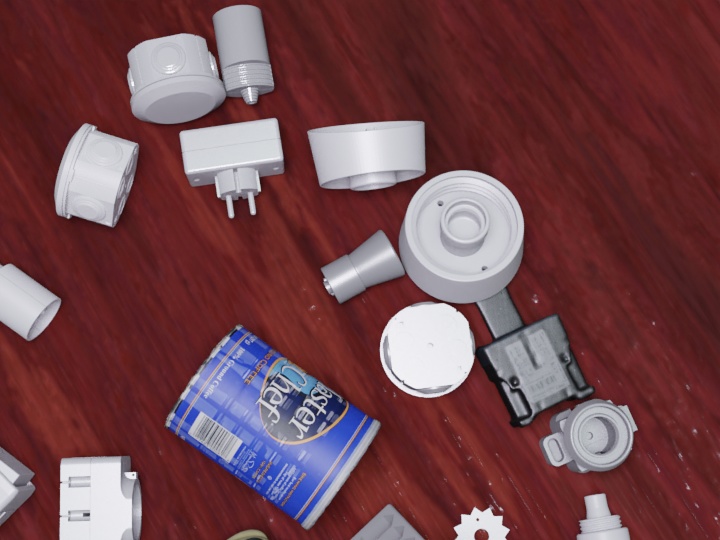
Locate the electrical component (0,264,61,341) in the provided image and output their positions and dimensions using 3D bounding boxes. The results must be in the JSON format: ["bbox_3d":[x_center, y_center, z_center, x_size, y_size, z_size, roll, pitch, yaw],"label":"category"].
[{"bbox_3d":[-0.296,0.018,0.897,0.081,0.043,0.043,35,81,3],"label":"electrical component"}]

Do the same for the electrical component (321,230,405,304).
[{"bbox_3d":[0.000,0.000,0.916,0.065,0.044,0.044,-29,83,-2],"label":"electrical component"}]

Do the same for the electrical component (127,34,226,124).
[{"bbox_3d":[-0.158,-0.161,0.916,0.080,0.080,0.051,-13,76,-5],"label":"electrical component"}]

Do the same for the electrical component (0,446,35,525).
[{"bbox_3d":[-0.315,0.160,0.863,0.096,0.061,0.061,44,81,5],"label":"electrical component"}]

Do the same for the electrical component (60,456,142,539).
[{"bbox_3d":[-0.208,0.196,0.868,0.056,0.050,0.089,-1,81,-3],"label":"electrical component"}]

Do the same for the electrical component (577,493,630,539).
[{"bbox_3d":[0.200,0.217,0.889,0.048,0.048,0.062,-8,75,-4],"label":"electrical component"}]

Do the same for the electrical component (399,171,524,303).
[{"bbox_3d":[0.087,-0.032,0.907,0.108,0.060,0.108,0,72,1],"label":"electrical component"}]

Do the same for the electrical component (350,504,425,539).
[{"bbox_3d":[0.044,0.244,0.865,0.047,0.083,0.075,-42,123,-8],"label":"electrical component"}]

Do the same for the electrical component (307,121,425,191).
[{"bbox_3d":[0.007,-0.101,0.907,0.099,0.099,0.064,-7,87,-4],"label":"electrical component"}]

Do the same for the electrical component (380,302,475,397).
[{"bbox_3d":[0.057,0.066,0.901,0.080,0.051,0.080,0,81,0],"label":"electrical component"}]

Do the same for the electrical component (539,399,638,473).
[{"bbox_3d":[0.194,0.137,0.894,0.078,0.057,0.058,-22,82,-6],"label":"electrical component"}]

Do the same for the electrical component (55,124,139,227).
[{"bbox_3d":[-0.220,-0.078,0.899,0.051,0.080,0.080,17,80,-5],"label":"electrical component"}]

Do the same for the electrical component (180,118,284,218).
[{"bbox_3d":[-0.106,-0.082,0.921,0.083,0.047,0.075,-9,81,-4],"label":"electrical component"}]

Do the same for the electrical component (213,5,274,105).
[{"bbox_3d":[-0.101,-0.184,0.940,0.043,0.043,0.081,-10,82,-4],"label":"electrical component"}]
